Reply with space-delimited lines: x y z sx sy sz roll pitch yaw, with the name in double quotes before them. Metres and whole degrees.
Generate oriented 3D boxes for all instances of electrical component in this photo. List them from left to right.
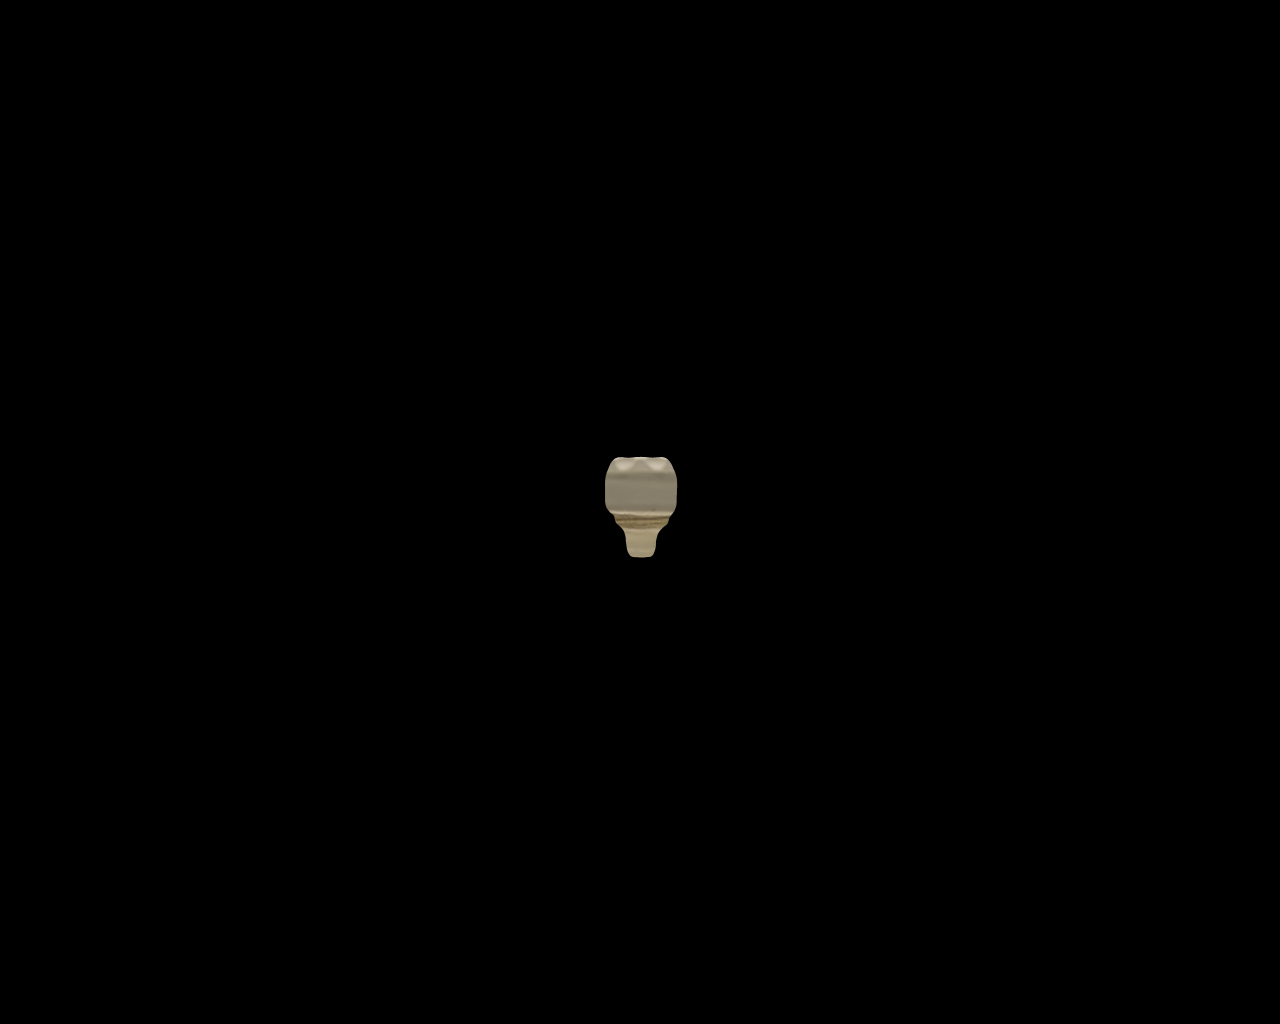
"electrical component" 0.001 -0.003 0.650 0.043 0.062 0.043 0 0 0
